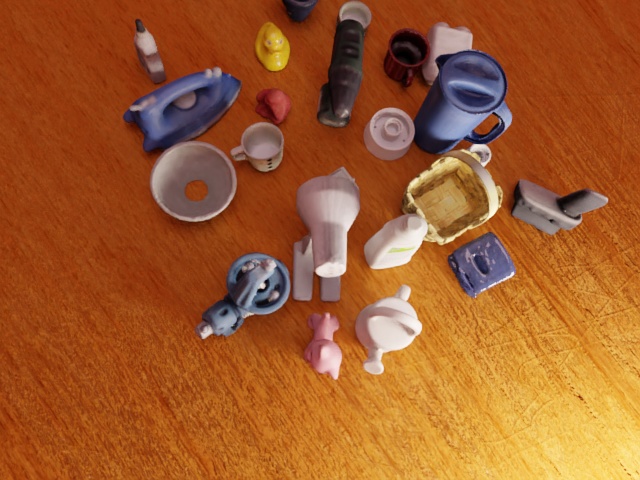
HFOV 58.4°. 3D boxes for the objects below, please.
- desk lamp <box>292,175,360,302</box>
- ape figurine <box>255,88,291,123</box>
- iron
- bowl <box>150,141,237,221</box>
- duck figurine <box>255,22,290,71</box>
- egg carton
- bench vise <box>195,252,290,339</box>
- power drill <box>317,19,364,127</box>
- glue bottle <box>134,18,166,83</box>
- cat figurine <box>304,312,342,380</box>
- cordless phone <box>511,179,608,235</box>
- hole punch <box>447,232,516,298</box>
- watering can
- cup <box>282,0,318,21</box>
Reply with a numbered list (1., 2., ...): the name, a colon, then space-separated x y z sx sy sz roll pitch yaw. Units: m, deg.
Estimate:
1. desk lamp: 0.010 0.004 1.088 0.118 0.213 0.203 2 77 -7
2. ape figurine: -0.096 -0.291 1.205 0.076 0.092 0.078 -19 80 -11
3. iron: -0.269 -0.291 1.157 0.258 0.141 0.118 -34 83 -13
4. bowl: -0.250 -0.110 1.152 0.167 0.074 0.167 2 77 -7
5. duck figurine: -0.102 -0.432 1.240 0.077 0.086 0.104 -10 78 -9
6. egg carton: 0.287 -0.419 1.295 0.107 0.069 0.150 10 76 -5
7. bench vise: -0.131 0.107 1.043 0.121 0.219 0.207 31 75 1
8. power drill: 0.044 -0.317 1.169 0.075 0.208 0.230 8 76 -5
9. glue bottle: -0.349 -0.389 1.153 0.037 0.173 0.078 -31 82 -13
10. cat figurine: 0.009 0.200 1.092 0.067 0.117 0.128 5 76 -6
11. cordless phone: 0.494 -0.089 1.186 0.147 0.185 0.094 22 75 -1
12. hole punch: 0.332 0.052 1.182 0.101 0.091 0.108 -27 82 -12
13. watering can: 0.131 0.166 1.076 0.101 0.194 0.173 5 76 -6
14. cup: -0.060 -0.533 1.264 0.118 0.095 0.092 7 76 -5
